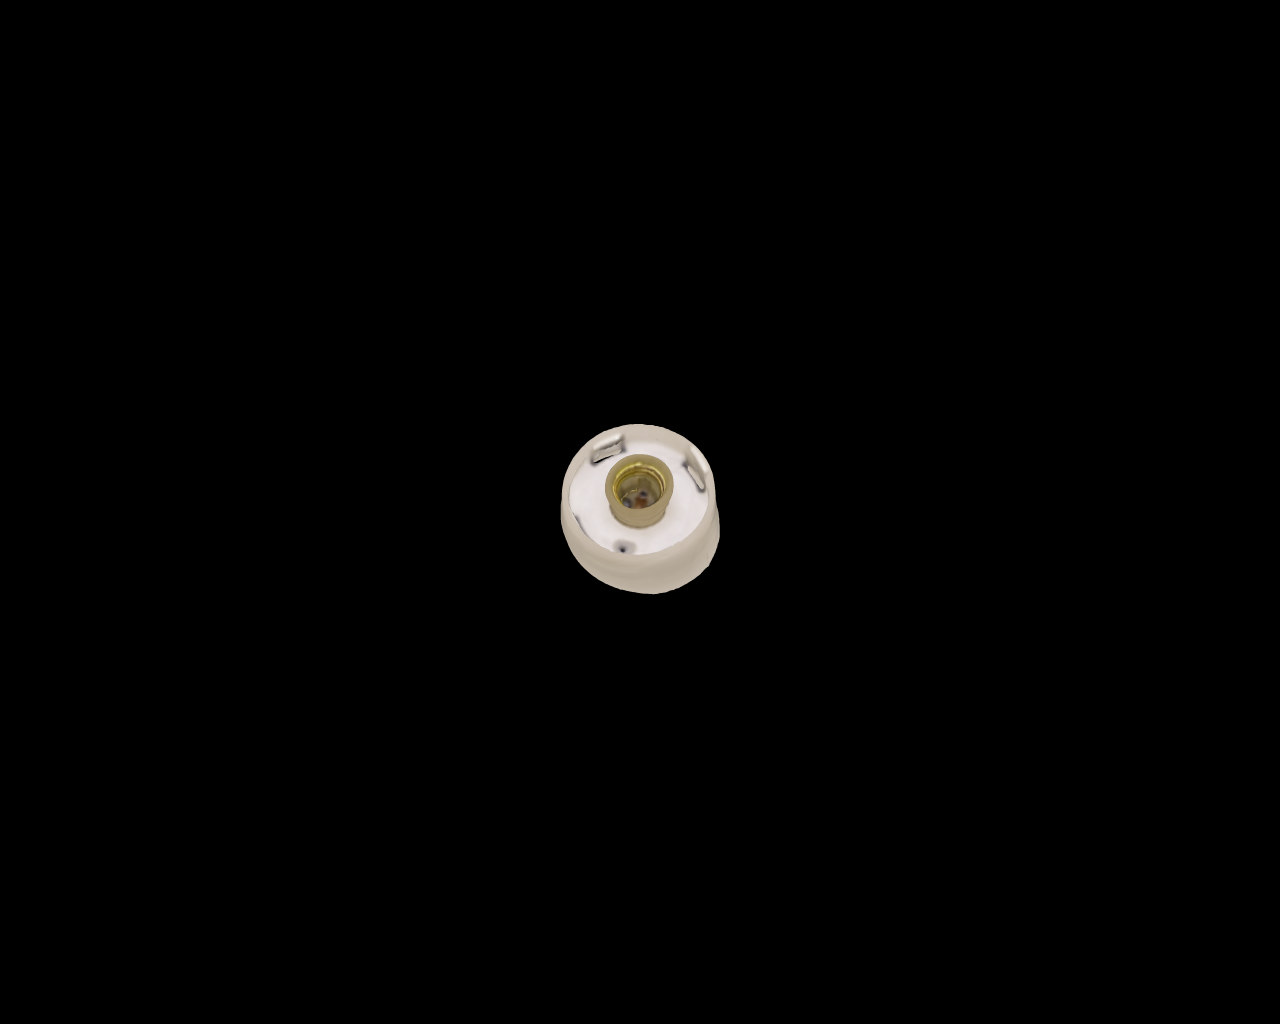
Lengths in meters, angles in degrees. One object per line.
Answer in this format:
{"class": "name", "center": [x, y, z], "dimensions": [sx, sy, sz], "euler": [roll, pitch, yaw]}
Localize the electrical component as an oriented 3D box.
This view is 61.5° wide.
{"class": "electrical component", "center": [0.001, -0.003, 0.650], "dimensions": [0.099, 0.099, 0.064], "euler": [0, -28, 0]}
